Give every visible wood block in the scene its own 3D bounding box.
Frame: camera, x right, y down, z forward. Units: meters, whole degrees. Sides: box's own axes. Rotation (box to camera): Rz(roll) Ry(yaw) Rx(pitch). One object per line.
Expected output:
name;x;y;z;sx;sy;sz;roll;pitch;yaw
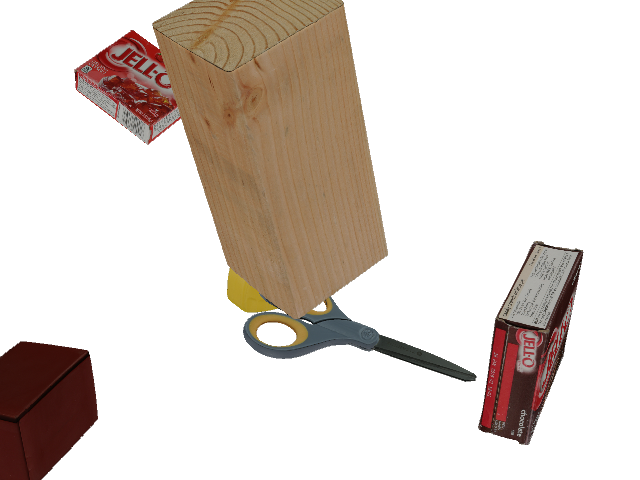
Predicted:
wood block;-0.028;-0.061;0.711;0.090;0.206;0.090;-34;45;-22

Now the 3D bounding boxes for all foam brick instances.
foam brick;-0.181;0.105;0.656;0.053;0.051;0.078;7;28;21

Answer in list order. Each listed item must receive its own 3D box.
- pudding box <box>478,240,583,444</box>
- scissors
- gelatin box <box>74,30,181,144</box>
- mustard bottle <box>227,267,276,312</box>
pudding box;0.140;0.065;0.707;0.039;0.090;0.113;14;32;16
scissors;0.022;0.090;0.892;0.202;0.016;0.096;32;53;19
gelatin box;-0.157;-0.135;0.930;0.073;0.089;0.030;-44;-15;-34
mustard bottle;-0.044;-0.025;1.077;0.096;0.192;0.058;-17;37;-36
